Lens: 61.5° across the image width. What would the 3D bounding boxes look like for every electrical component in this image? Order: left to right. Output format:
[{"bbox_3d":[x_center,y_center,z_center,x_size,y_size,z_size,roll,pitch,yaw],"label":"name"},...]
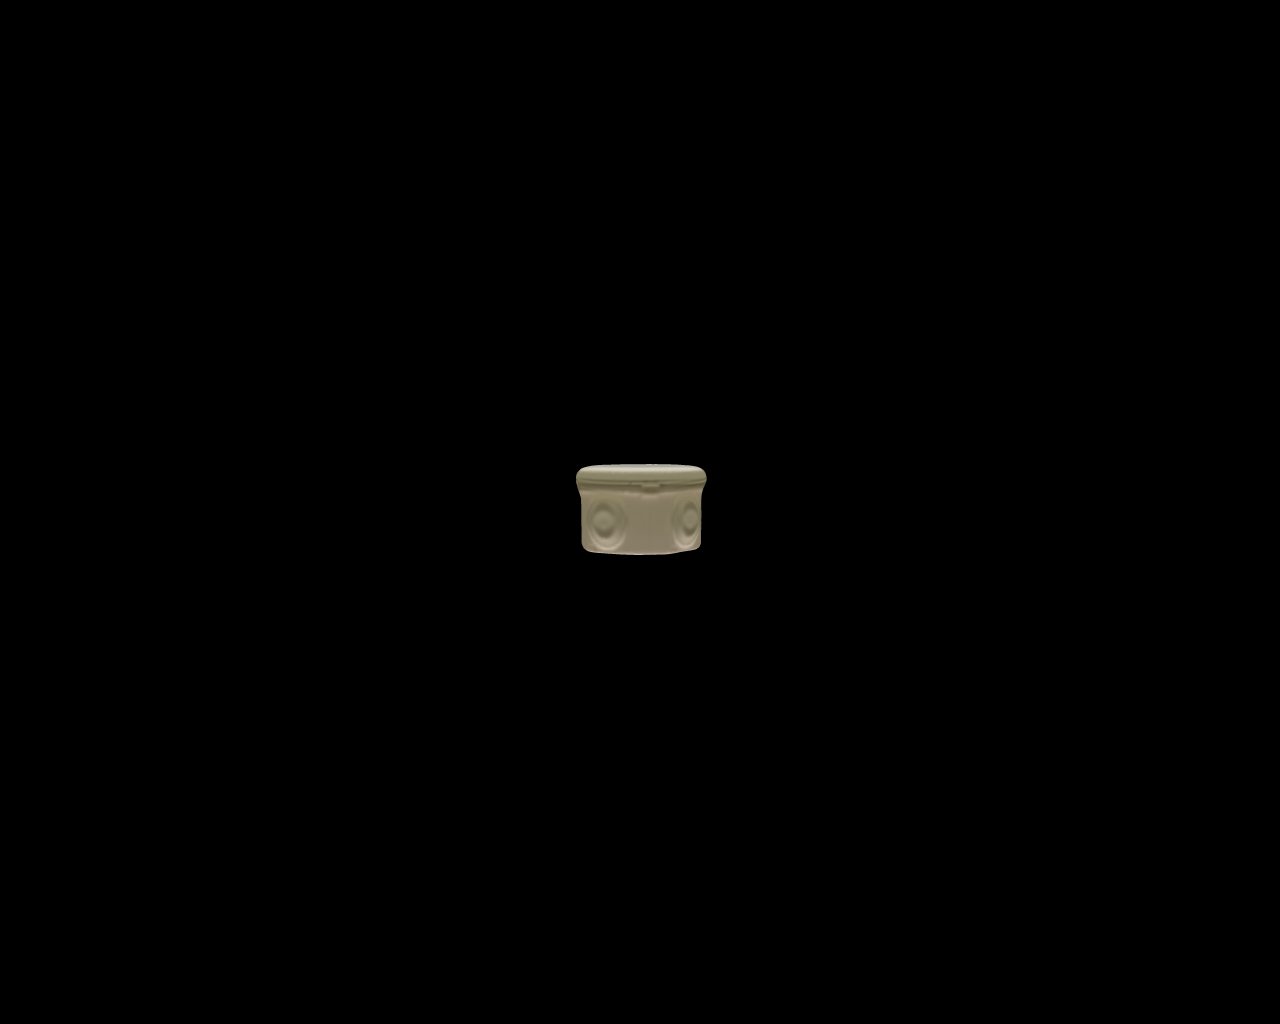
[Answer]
[{"bbox_3d":[0.001,-0.003,0.650,0.080,0.051,0.080,0,4,0],"label":"electrical component"}]
